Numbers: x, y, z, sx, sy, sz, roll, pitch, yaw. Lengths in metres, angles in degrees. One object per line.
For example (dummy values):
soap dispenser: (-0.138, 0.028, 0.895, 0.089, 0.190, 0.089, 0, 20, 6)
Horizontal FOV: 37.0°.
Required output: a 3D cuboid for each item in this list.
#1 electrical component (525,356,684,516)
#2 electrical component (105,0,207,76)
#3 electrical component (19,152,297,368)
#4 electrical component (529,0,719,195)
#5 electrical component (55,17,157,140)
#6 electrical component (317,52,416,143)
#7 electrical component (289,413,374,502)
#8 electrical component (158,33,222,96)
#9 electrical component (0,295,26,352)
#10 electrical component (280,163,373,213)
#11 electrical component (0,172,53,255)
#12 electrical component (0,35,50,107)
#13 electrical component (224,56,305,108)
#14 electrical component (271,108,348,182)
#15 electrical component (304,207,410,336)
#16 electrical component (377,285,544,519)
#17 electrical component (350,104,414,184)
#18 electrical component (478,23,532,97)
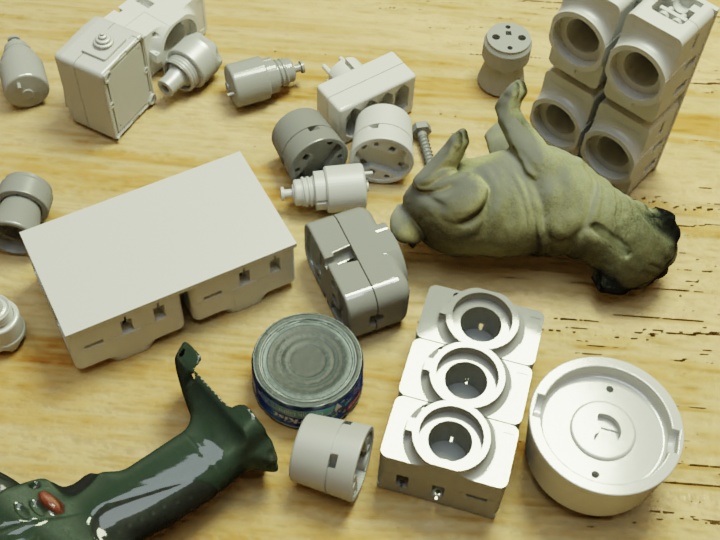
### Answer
electrical component: (0.171, 0.124, 0.774, 0.108, 0.060, 0.108, 1, 55, -2)
electrical component: (-0.190, -0.227, 1.013, 0.056, 0.050, 0.089, 32, 60, 19)
electrical component: (-0.157, -0.008, 0.853, 0.186, 0.060, 0.105, -23, 59, -17)
electrical component: (0.210, -0.156, 0.895, 0.105, 0.186, 0.060, 36, 61, 21)
electrical component: (-0.227, -0.175, 0.946, 0.061, 0.096, 0.061, 25, 57, 15)
electrical component: (-0.005, -0.168, 0.980, 0.083, 0.047, 0.075, -28, 61, -20)
electrical component: (-0.020, 0.132, 0.765, 0.047, 0.055, 0.055, 13, 55, 12)
electrical component: (-0.160, -0.185, 0.989, 0.043, 0.043, 0.062, 29, 60, 17)
electrical component: (-0.276, 0.036, 0.817, 0.035, 0.061, 0.035, 1, 55, -2)
electrical component: (-0.028, -0.068, 0.913, 0.078, 0.040, 0.040, -6, 55, -6)
electrical component: (-0.280, -0.047, 0.886, 0.045, 0.045, 0.055, 5, 54, 1)
electrical component: (-0.310, -0.185, 0.984, 0.040, 0.040, 0.078, -16, 57, -13)
electrical component: (-0.089, -0.176, 0.987, 0.078, 0.040, 0.040, -18, 58, -14)
electrical component: (-0.045, -0.107, 0.932, 0.055, 0.055, 0.047, -21, 54, -16)
electrical component: (0.000, 0.000, 0.858, 0.059, 0.053, 0.095, -18, 58, -15)
electrical component: (0.076, 0.092, 0.792, 0.089, 0.061, 0.150, 14, 56, 8)
electrical component: (0.020, -0.111, 0.938, 0.055, 0.055, 0.047, 4, 51, 0)
electrical component: (0.135, -0.195, 1.000, 0.045, 0.055, 0.045, 1, 55, -1)
